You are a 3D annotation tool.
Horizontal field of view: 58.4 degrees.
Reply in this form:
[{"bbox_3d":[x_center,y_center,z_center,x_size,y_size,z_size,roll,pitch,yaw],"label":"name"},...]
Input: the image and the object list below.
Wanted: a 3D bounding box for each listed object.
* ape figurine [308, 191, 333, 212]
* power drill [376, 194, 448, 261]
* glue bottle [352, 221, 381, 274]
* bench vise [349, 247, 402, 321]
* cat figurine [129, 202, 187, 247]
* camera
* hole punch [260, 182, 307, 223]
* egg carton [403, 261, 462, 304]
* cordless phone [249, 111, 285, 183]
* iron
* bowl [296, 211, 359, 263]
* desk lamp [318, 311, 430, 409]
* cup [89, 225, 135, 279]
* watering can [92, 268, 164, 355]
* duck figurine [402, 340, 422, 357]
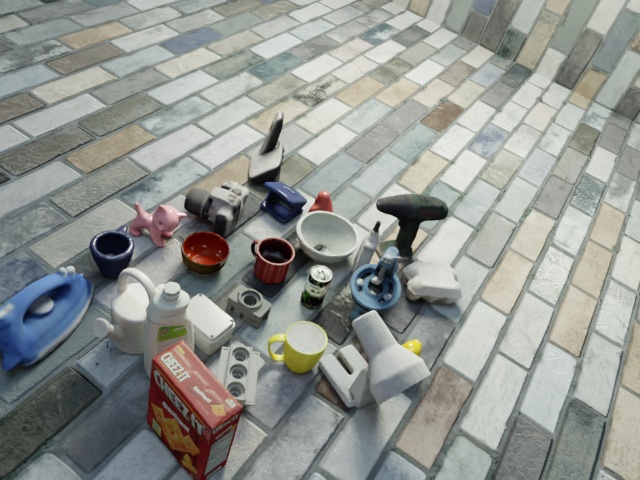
[{"bbox_3d":[0.006,-0.098,1.575,0.078,0.092,0.076,-18,54,-33],"label":"ape figurine"},{"bbox_3d":[0.220,-0.038,1.504,0.230,0.208,0.075,-10,50,-27],"label":"power drill"},{"bbox_3d":[0.122,0.017,1.439,0.037,0.173,0.078,16,43,-2],"label":"glue bottle"},{"bbox_3d":[0.139,0.073,1.353,0.121,0.220,0.207,15,43,-4],"label":"bench vise"},{"bbox_3d":[-0.388,-0.051,1.368,0.127,0.118,0.067,22,43,3],"label":"cat figurine"},{"bbox_3d":[-0.268,-0.101,1.474,0.137,0.101,0.143,20,43,2],"label":"camera"},{"bbox_3d":[-0.097,-0.118,1.560,0.108,0.091,0.101,36,45,18],"label":"hole punch"},{"bbox_3d":[0.289,0.111,1.479,0.150,0.069,0.107,6,44,-14],"label":"egg carton"},{"bbox_3d":[-0.141,-0.263,1.623,0.094,0.185,0.147,8,44,-11],"label":"cordless phone"},{"bbox_3d":[-0.541,0.124,1.118,0.118,0.141,0.259,28,44,10],"label":"iron"},{"bbox_3d":[0.014,0.005,1.485,0.167,0.075,0.167,10,43,-10],"label":"bowl"},{"bbox_3d":[0.106,0.256,1.160,0.118,0.213,0.202,-19,55,-34],"label":"desk lamp"},{"bbox_3d":[-0.457,0.031,1.277,0.091,0.095,0.118,15,43,-4],"label":"cup"},{"bbox_3d":[-0.364,0.138,1.128,0.101,0.194,0.173,19,43,0],"label":"watering can"},{"bbox_3d":[0.192,0.264,1.276,0.077,0.086,0.105,36,45,18],"label":"duck figurine"}]
